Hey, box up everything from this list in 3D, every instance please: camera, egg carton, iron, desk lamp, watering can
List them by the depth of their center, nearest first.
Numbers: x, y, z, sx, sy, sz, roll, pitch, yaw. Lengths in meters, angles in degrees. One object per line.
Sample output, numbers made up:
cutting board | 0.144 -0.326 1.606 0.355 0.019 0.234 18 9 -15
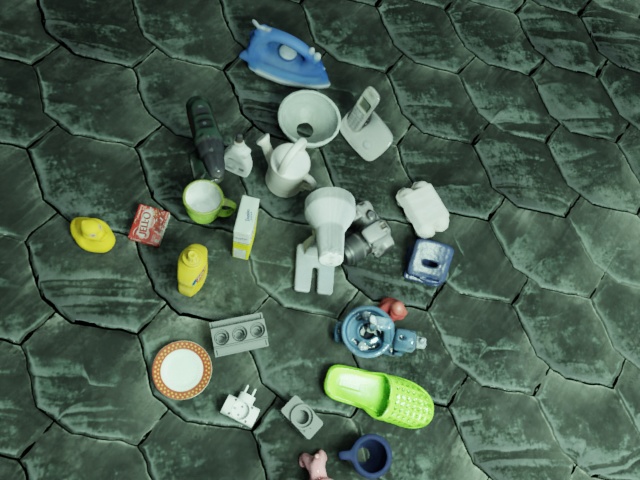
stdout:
desk lamp | 0.012 0.005 1.344 0.118 0.213 0.203 6 70 -10
watering can | -0.081 -0.189 1.400 0.173 0.194 0.101 19 69 -5
camera | 0.099 -0.010 1.429 0.137 0.100 0.143 -31 80 -20
egg carton | 0.270 -0.080 1.506 0.107 0.069 0.150 -26 79 -19
iron | -0.079 -0.501 1.536 0.258 0.141 0.119 20 68 -5

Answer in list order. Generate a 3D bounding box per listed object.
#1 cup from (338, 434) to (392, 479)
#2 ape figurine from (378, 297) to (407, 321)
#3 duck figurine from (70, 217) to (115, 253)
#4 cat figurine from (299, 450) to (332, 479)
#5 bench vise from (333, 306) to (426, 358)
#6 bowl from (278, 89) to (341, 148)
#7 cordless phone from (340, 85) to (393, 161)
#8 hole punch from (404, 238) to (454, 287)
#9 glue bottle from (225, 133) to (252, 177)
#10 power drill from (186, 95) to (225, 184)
cup | 0.090 0.476 1.264 0.118 0.095 0.091 4 71 -11
ape figurine | 0.177 0.172 1.388 0.078 0.092 0.076 8 70 -9
duck figurine | -0.523 -0.022 1.306 0.104 0.086 0.077 32 68 0
cat figurine | 0.004 0.516 1.219 0.067 0.117 0.128 -11 74 -15
bench vise | 0.148 0.201 1.303 0.208 0.219 0.121 -5 72 -13
bowl | -0.032 -0.308 1.516 0.167 0.074 0.167 4 71 -11
cordless phone | 0.135 -0.305 1.492 0.094 0.185 0.147 -39 83 -21
hole punch | 0.276 0.058 1.449 0.109 0.091 0.101 14 69 -7
glue bottle | -0.199 -0.213 1.394 0.078 0.173 0.037 25 68 -2
power drill | -0.267 -0.213 1.361 0.076 0.208 0.229 -13 75 -16
